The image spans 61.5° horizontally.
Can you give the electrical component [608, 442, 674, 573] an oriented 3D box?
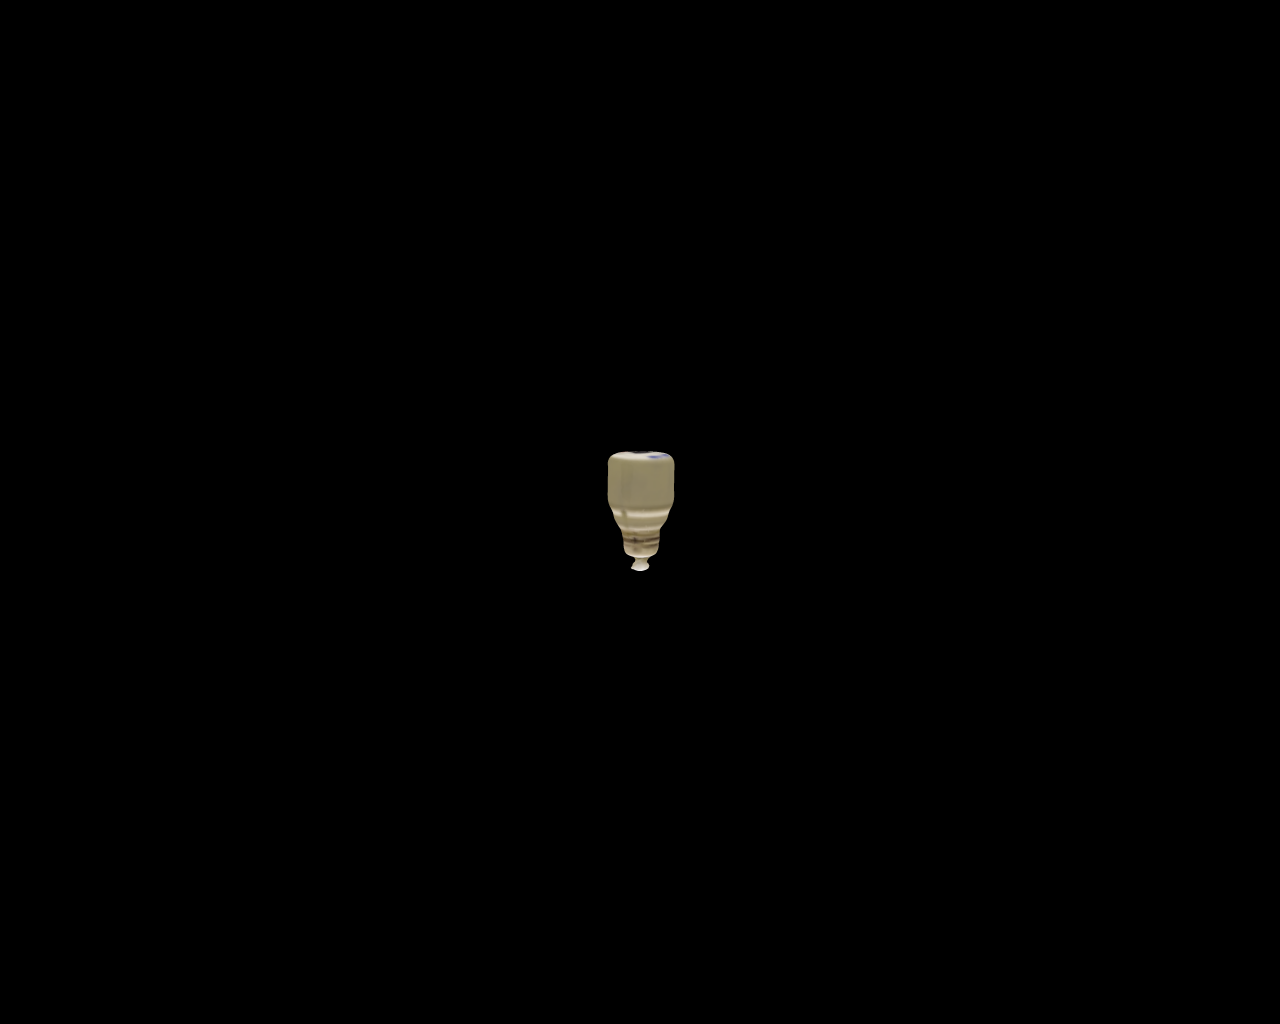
[{"bbox_3d":[0.001,-0.003,0.650,0.040,0.078,0.040,0,9,0],"label":"electrical component"}]
